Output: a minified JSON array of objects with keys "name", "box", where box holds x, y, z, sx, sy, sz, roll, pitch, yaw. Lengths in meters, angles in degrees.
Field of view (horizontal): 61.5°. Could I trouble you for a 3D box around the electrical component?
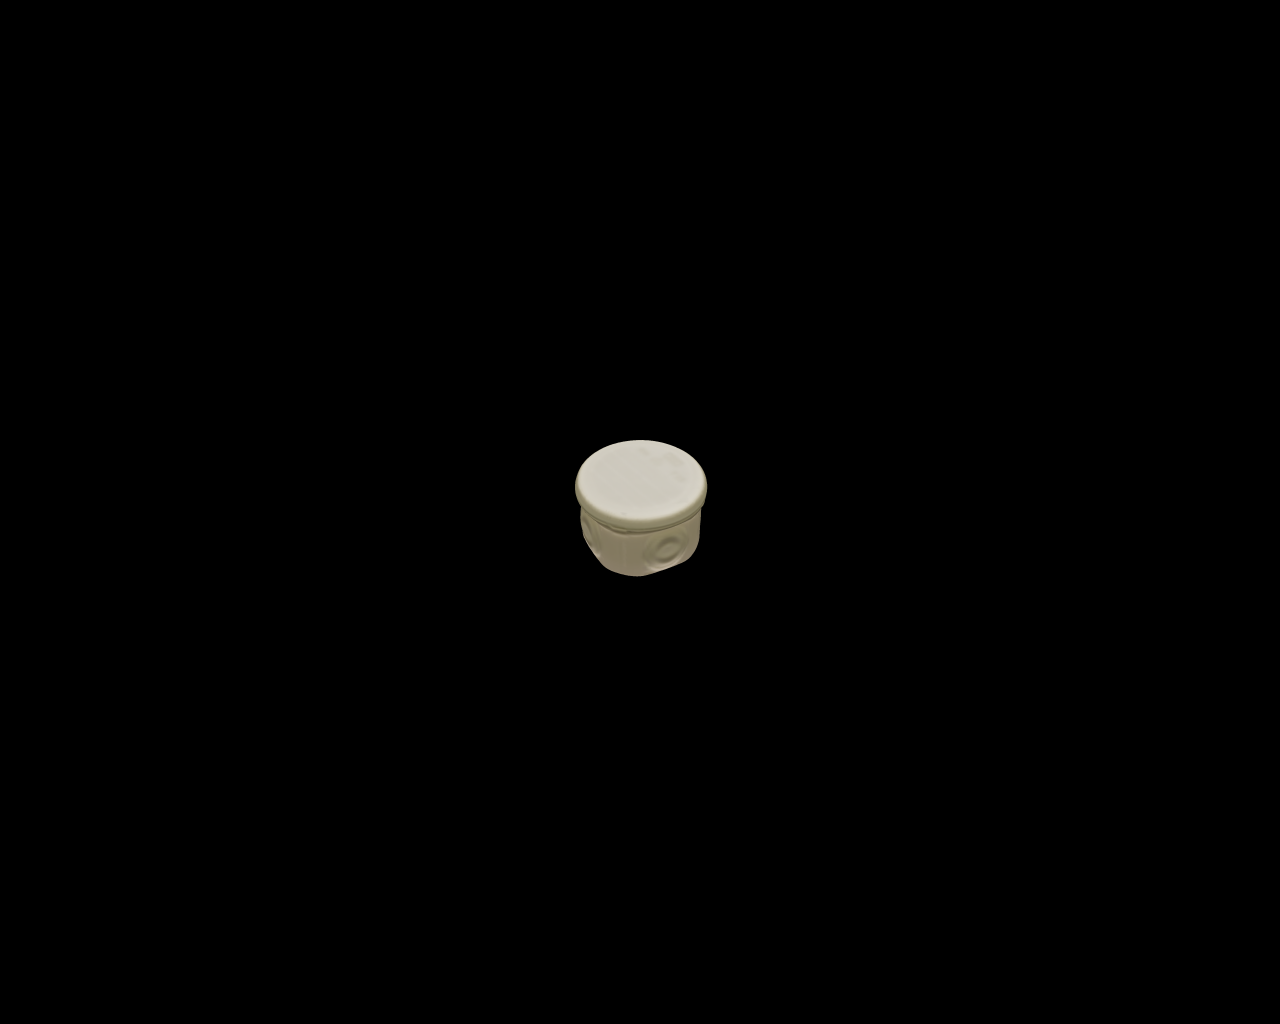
[{"name":"electrical component","box":[0.001,-0.003,0.650,0.080,0.050,0.080,0,41,0]}]
